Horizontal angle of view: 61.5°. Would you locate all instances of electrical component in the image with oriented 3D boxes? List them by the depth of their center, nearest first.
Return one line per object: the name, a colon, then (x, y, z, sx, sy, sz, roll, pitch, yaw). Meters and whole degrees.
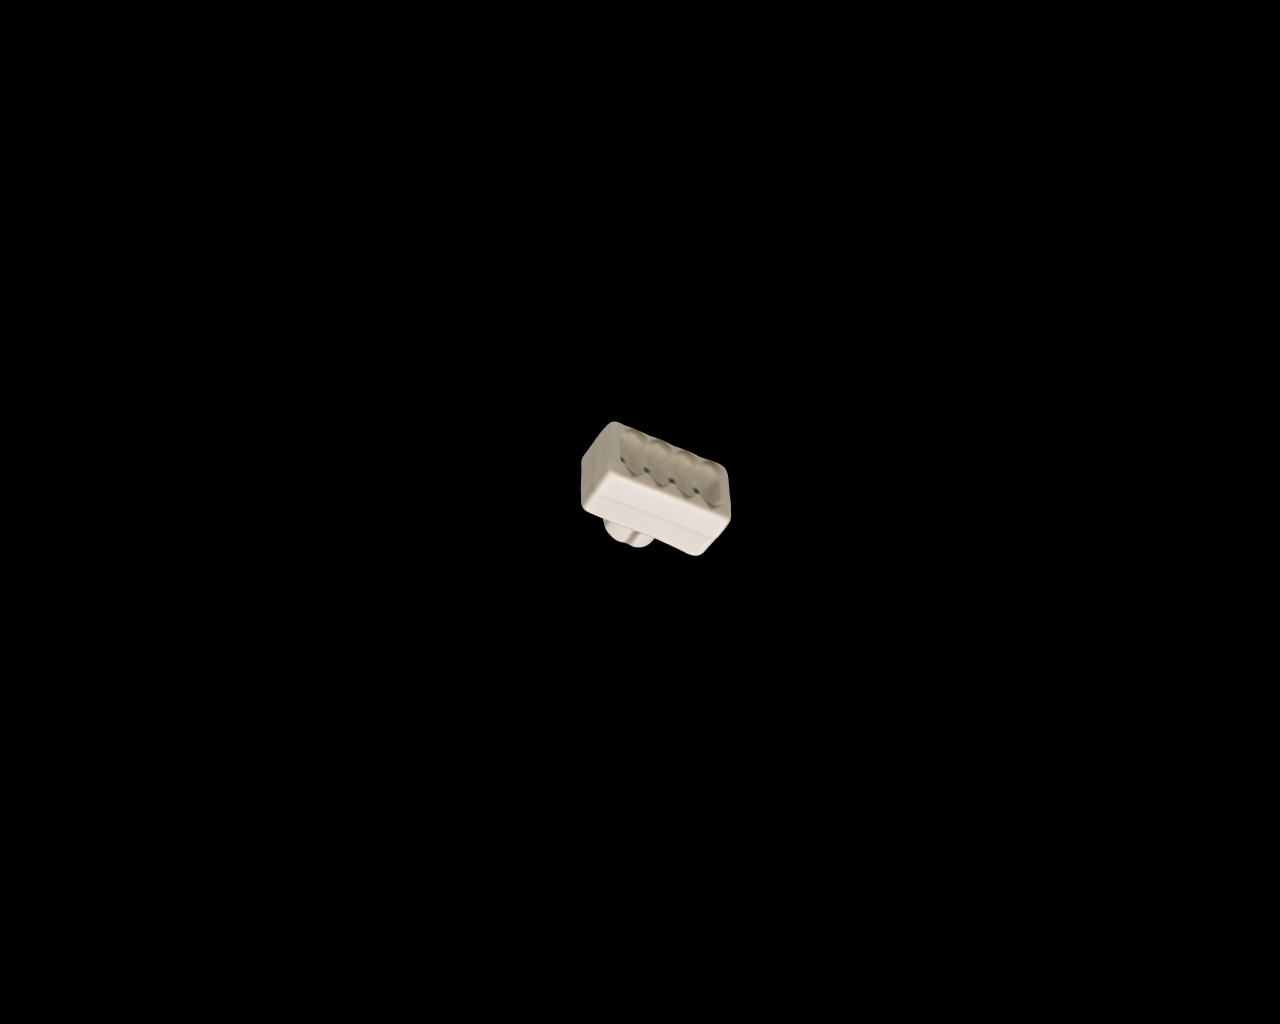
electrical component: (0.001, -0.003, 0.650, 0.083, 0.047, 0.075, 22, -48, -21)
